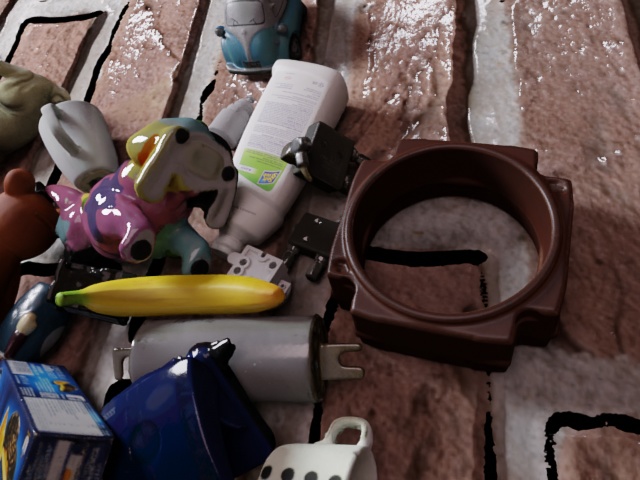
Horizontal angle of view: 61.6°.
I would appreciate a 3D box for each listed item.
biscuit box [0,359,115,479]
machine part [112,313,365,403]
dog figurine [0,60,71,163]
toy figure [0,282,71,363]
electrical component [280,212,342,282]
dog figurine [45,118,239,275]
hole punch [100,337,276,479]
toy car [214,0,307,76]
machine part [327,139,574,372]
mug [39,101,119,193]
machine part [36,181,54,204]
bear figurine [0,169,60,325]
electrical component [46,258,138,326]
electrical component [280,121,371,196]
[{"bbox_3d":[-0.237,0.157,0.455,0.203,0.059,0.062,7,79,54],"label":"biscuit box"},{"bbox_3d":[-0.081,0.108,0.491,0.243,0.079,0.079,-3,59,14],"label":"machine part"},{"bbox_3d":[-0.445,-0.135,0.737,0.173,0.121,0.190,2,74,20],"label":"dog figurine"},{"bbox_3d":[-0.320,0.117,0.557,0.058,0.064,0.154,20,65,15],"label":"toy figure"},{"bbox_3d":[-0.001,-0.002,0.570,0.063,0.021,0.094,21,67,26],"label":"electrical component"},{"bbox_3d":[-0.205,-0.047,0.577,0.219,0.108,0.191,18,90,39],"label":"dog figurine"},{"bbox_3d":[-0.115,0.159,0.423,0.142,0.092,0.116,-35,87,20],"label":"hole punch"},{"bbox_3d":[-0.079,-0.308,0.731,0.109,0.102,0.161,6,63,17],"label":"toy car"},{"bbox_3d":[0.119,0.006,0.496,0.201,0.087,0.201,9,63,19],"label":"machine part"},{"bbox_3d":[-0.300,-0.117,0.675,0.081,0.109,0.107,-30,69,-9],"label":"mug"},{"bbox_3d":[-0.402,-0.021,0.681,0.139,0.039,0.084,-33,49,-4],"label":"machine part"},{"bbox_3d":[-0.384,0.019,0.602,0.132,0.120,0.196,5,59,21],"label":"bear figurine"},{"bbox_3d":[-0.209,0.059,0.553,0.119,0.075,0.048,17,71,-16],"label":"electrical component"},{"bbox_3d":[0.010,-0.082,0.575,0.045,0.102,0.078,-5,56,59],"label":"electrical component"}]
